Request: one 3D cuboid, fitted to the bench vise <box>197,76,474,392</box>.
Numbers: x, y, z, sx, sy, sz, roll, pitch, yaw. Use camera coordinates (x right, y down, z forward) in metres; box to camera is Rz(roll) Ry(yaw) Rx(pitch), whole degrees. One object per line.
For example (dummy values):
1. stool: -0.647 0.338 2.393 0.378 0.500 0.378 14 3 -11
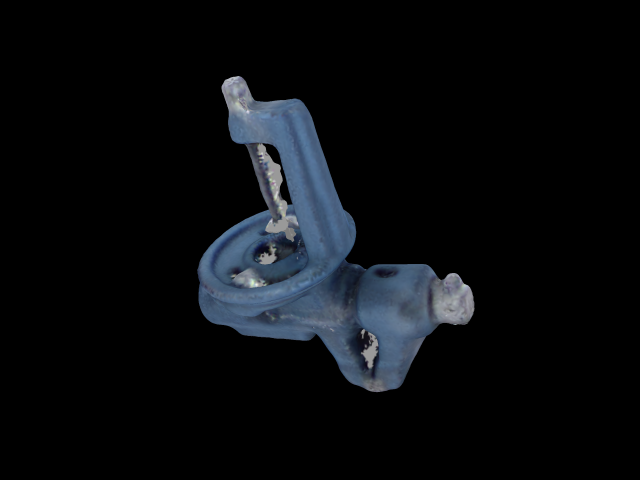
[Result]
1. bench vise: 0.005 -0.006 0.409 0.207 0.220 0.121 2 38 3
